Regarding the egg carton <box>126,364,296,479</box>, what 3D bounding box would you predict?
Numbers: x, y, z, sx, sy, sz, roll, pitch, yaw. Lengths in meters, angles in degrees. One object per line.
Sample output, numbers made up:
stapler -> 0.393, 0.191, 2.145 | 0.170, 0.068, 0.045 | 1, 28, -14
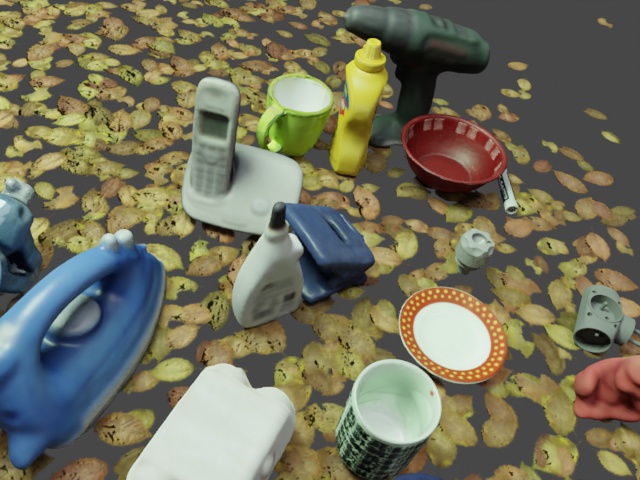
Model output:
egg carton -> -0.091, 0.186, 0.510 | 0.107, 0.069, 0.150 | 25, 48, 10

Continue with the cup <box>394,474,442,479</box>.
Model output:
cup -> 0.079, 0.263, 0.462 | 0.092, 0.095, 0.117 | -2, 49, -14

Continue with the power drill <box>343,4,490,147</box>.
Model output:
power drill -> 0.128, -0.241, 0.852 | 0.230, 0.208, 0.075 | -4, 49, -16

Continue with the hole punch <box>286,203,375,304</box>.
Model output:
hole punch -> 0.006, 0.002, 0.684 | 0.101, 0.091, 0.108 | -20, 56, -28

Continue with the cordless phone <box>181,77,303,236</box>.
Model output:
cordless phone -> -0.090, -0.098, 0.688 | 0.147, 0.185, 0.094 | 12, 47, -2

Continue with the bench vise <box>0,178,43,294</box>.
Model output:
bench vise -> -0.346, -0.001, 0.517 | 0.121, 0.220, 0.207 | 3, 48, -10

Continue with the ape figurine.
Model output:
ape figurine -> 0.325, 0.155, 0.618 | 0.077, 0.092, 0.076 | 38, 51, 21

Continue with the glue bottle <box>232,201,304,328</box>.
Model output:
glue bottle -> -0.049, 0.024, 0.595 | 0.078, 0.173, 0.037 | -16, 54, -25

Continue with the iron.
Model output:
iron -> -0.228, 0.067, 0.537 | 0.118, 0.141, 0.259 | 24, 48, 9
